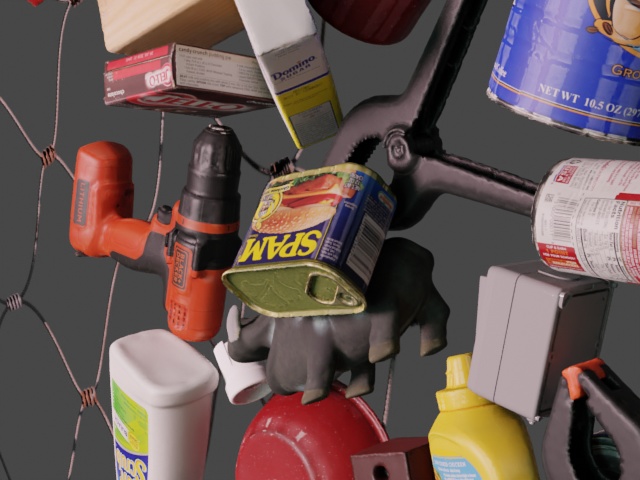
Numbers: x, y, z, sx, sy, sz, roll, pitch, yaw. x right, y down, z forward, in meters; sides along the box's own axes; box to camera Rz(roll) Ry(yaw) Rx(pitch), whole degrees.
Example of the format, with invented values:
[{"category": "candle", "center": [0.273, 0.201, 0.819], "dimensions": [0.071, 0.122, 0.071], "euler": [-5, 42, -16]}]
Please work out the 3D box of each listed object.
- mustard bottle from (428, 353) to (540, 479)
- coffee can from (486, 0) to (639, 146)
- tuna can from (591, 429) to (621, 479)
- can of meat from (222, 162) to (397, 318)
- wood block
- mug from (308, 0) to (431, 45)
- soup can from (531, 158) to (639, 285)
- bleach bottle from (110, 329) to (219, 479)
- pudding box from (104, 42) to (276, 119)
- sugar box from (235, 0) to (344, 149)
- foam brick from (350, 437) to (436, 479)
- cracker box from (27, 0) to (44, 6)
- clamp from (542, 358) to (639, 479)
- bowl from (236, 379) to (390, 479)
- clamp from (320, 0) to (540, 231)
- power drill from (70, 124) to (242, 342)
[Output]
[{"category": "mustard bottle", "center": [0.108, 0.167, 0.674], "dimensions": [0.096, 0.058, 0.191], "euler": [148, 112, -73]}, {"category": "coffee can", "center": [0.157, -0.132, 0.567], "dimensions": [0.103, 0.102, 0.140], "euler": [31, 116, 40]}, {"category": "tuna can", "center": [0.178, 0.153, 0.624], "dimensions": [0.086, 0.033, 0.086], "euler": [6, 98, 45]}, {"category": "can of meat", "center": [-0.005, 0.001, 0.708], "dimensions": [0.102, 0.057, 0.084], "euler": [-7, 51, 42]}, {"category": "wood block", "center": [-0.076, -0.214, 0.807], "dimensions": [0.207, 0.090, 0.090], "euler": [-16, 83, 45]}, {"category": "mug", "center": [0.030, -0.186, 0.690], "dimensions": [0.082, 0.117, 0.093], "euler": [-57, 14, 39]}, {"category": "soup can", "center": [0.176, -0.008, 0.585], "dimensions": [0.102, 0.068, 0.068], "euler": [10, 101, 45]}, {"category": "bleach bottle", "center": [-0.138, 0.208, 0.920], "dimensions": [0.103, 0.067, 0.251], "euler": [33, 127, 46]}, {"category": "pudding box", "center": [-0.095, -0.120, 0.819], "dimensions": [0.090, 0.113, 0.039], "euler": [-2, 90, 46]}, {"category": "sugar box", "center": [-0.023, -0.134, 0.714], "dimensions": [0.048, 0.176, 0.093], "euler": [-22, 76, -1]}, {"category": "foam brick", "center": [0.062, 0.178, 0.734], "dimensions": [0.053, 0.051, 0.078], "euler": [-15, 83, 45]}, {"category": "cracker box", "center": [-0.170, -0.307, 0.835], "dimensions": [0.165, 0.072, 0.213], "euler": [-15, 48, 45]}, {"category": "clamp", "center": [0.159, 0.156, 0.591], "dimensions": [0.120, 0.039, 0.171], "euler": [-30, 70, 37]}, {"category": "bowl", "center": [-0.014, 0.185, 0.811], "dimensions": [0.162, 0.055, 0.162], "euler": [5, 98, 45]}, {"category": "clamp", "center": [0.070, -0.055, 0.711], "dimensions": [0.210, 0.036, 0.164], "euler": [-36, 70, 44]}, {"category": "power drill", "center": [-0.140, -0.026, 0.916], "dimensions": [0.188, 0.057, 0.184], "euler": [26, 112, 42]}]
